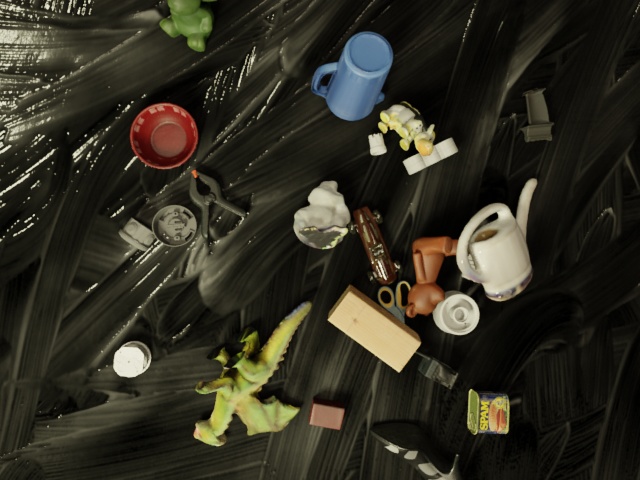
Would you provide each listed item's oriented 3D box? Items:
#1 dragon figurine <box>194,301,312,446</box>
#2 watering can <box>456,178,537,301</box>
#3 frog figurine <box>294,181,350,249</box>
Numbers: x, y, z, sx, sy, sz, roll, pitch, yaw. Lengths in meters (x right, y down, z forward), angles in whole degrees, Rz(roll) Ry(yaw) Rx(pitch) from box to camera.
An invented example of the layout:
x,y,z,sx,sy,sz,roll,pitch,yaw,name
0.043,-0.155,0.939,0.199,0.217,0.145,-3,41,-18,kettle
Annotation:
x,y,z,sx,sy,sz,roll,pitch,yaw,name
-0.140,0.346,1.235,0.411,0.123,0.240,-32,107,-3,dragon figurine
0.463,0.004,1.264,0.352,0.104,0.222,-33,107,-28,watering can
0.004,-0.064,1.265,0.137,0.120,0.163,-11,51,9,frog figurine
